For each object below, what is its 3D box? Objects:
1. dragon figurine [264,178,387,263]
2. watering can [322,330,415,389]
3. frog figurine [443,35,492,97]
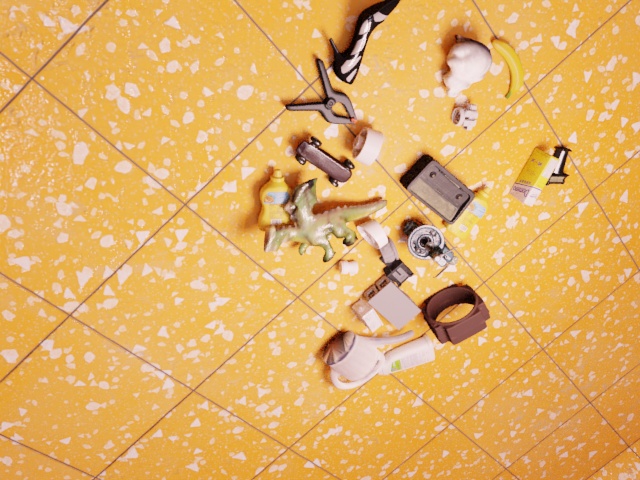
[{"bbox_3d":[0.005,-0.078,1.549,0.413,0.124,0.238,-38,127,-10],"label":"dragon figurine"},{"bbox_3d":[0.155,0.396,1.838,0.345,0.106,0.222,-45,117,10],"label":"watering can"},{"bbox_3d":[0.413,-0.488,1.478,0.136,0.124,0.159,20,98,-43],"label":"frog figurine"}]
